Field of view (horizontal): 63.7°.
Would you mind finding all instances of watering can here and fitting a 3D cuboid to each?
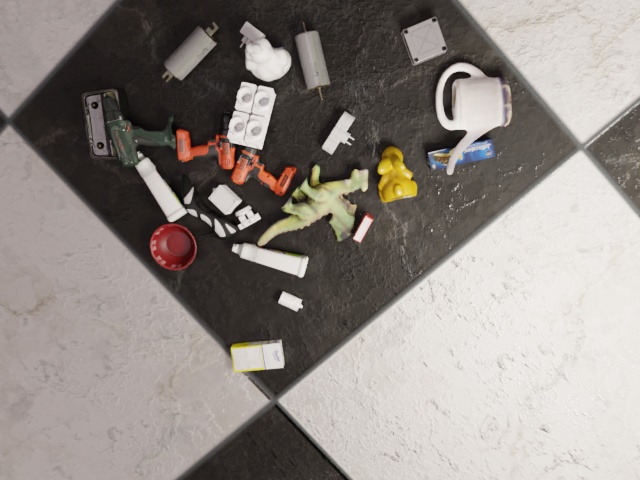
[{"bbox_3d":[0.466,-0.371,1.555,0.224,0.350,0.103,-3,-7,7],"label":"watering can"}]

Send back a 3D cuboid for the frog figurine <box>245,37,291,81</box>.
[{"bbox_3d":[-0.161,-0.548,1.567,0.137,0.121,0.161,2,13,5],"label":"frog figurine"}]

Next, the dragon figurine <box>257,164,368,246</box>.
[{"bbox_3d":[0.005,-0.084,1.667,0.242,0.407,0.124,36,12,-10],"label":"dragon figurine"}]
